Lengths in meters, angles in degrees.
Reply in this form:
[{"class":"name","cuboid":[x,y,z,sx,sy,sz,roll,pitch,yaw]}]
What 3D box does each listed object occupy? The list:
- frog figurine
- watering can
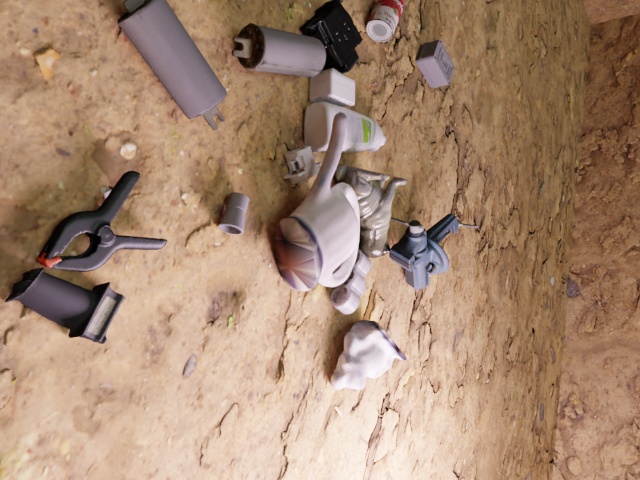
[{"class":"frog figurine","cuboid":[0.086,0.254,1.102,0.160,0.125,0.135,-38,134,-4]},{"class":"watering can","cuboid":[0.003,-0.049,0.976,0.228,0.104,0.341,-37,129,-45]}]
